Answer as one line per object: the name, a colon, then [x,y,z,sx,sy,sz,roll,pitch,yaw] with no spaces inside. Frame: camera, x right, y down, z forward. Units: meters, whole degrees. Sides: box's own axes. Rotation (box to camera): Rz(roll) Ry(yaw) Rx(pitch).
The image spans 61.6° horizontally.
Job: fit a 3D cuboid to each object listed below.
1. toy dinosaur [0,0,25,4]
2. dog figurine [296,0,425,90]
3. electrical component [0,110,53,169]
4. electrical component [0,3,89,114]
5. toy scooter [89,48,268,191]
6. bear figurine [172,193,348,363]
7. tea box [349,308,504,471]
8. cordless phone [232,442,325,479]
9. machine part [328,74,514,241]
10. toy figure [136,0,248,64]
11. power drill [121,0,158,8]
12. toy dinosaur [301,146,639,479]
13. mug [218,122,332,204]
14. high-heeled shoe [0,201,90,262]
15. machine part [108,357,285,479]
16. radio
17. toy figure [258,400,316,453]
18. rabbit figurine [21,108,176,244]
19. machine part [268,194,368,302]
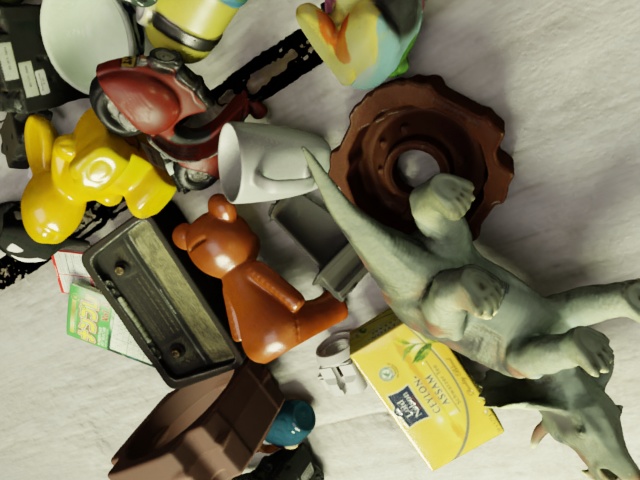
toy dinosaur: [-0.408,-0.289,0.560,0.105,0.198,0.470,31,122,9]
dog figurine: [0.065,-0.253,0.427,0.219,0.108,0.191,-33,97,29]
electrical component: [-0.381,-0.137,0.697,0.102,0.045,0.078,-46,63,35]
electrical component: [-0.333,-0.206,0.605,0.058,0.134,0.114,6,114,20]
toy scooter: [-0.137,-0.135,0.569,0.135,0.075,0.183,-26,137,19]
bear figurine: [-0.078,0.043,0.641,0.120,0.132,0.196,-38,77,31]
tea box: [0.117,0.157,0.603,0.098,0.068,0.169,-35,100,9]
cordless phone: [-0.098,0.367,0.767,0.184,0.146,0.088,-20,96,28]
machine part: [0.097,-0.070,0.528,0.180,0.056,0.179,10,119,19]
toy figure: [-0.106,-0.247,0.519,0.180,0.082,0.089,-30,98,29]
power drill: [-0.121,-0.312,0.442,0.232,0.086,0.207,-7,74,33]
toy dinosaur: [0.139,0.061,0.491,0.405,0.131,0.192,35,148,-1]
mug: [-0.038,-0.078,0.544,0.110,0.107,0.080,38,130,54]
high-heeled shoe: [-0.430,-0.015,0.719,0.249,0.145,0.086,8,87,22]
machine part: [-0.157,0.249,0.705,0.201,0.201,0.087,-31,101,32]
radio: [-0.196,0.075,0.705,0.131,0.073,0.229,-26,100,20]
toy figure: [-0.069,0.272,0.763,0.057,0.064,0.154,24,137,-34]
rabbit figurine: [-0.278,-0.074,0.608,0.173,0.122,0.162,-41,69,14]
machine part: [-0.001,-0.002,0.602,0.084,0.039,0.139,-44,83,0]
